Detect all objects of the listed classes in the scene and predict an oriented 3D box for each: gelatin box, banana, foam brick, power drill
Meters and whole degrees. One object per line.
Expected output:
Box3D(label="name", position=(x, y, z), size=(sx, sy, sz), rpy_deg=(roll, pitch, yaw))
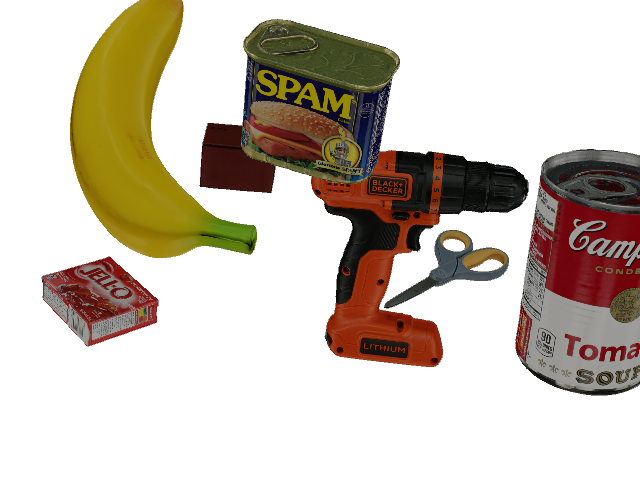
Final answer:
Box3D(label="gelatin box", position=(-0.203, 0.053, 0.981), size=(0.073, 0.030, 0.089), rpy_deg=(-18, 39, -36))
Box3D(label="banana", position=(-0.084, -0.055, 0.504), size=(0.069, 0.198, 0.037), rpy_deg=(-5, -43, -16))
Box3D(label="foam brick", position=(-0.084, -0.087, 1.117), size=(0.078, 0.051, 0.053), rpy_deg=(5, 31, -2))
Box3D(label="power drill", position=(0.079, 0.013, 0.929), size=(0.184, 0.188, 0.057), rpy_deg=(6, 17, 5))

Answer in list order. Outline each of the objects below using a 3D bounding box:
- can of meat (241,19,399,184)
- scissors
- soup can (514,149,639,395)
Box3D(label="can of meat", position=(-0.004, -0.093, 0.729), size=(0.102, 0.084, 0.057), rpy_deg=(18, 40, 12))
Box3D(label="scissors", position=(0.127, 0.029, 1.209), size=(0.201, 0.016, 0.096), rpy_deg=(-11, 41, -33))
Box3D(label="soup can", position=(0.134, 0.015, 0.519), size=(0.068, 0.102, 0.068), rpy_deg=(2, 27, -1))
